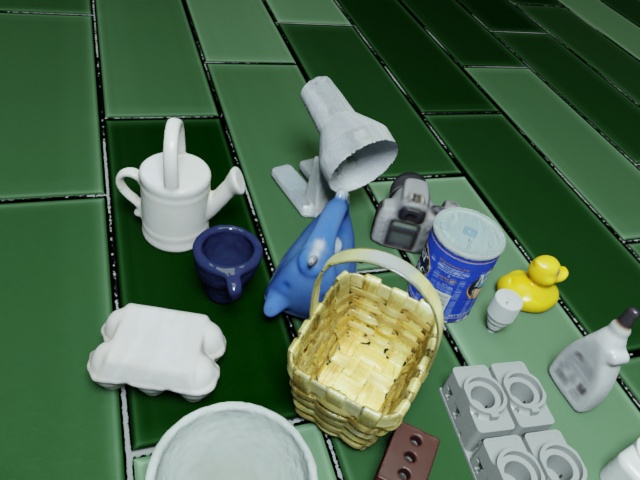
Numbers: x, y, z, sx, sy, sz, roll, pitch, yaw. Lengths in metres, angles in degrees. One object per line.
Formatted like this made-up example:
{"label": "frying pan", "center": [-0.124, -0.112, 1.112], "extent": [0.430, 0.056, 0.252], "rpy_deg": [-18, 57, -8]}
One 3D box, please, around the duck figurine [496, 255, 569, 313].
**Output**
{"label": "duck figurine", "center": [0.331, 0.060, 0.883], "extent": [0.105, 0.086, 0.077], "rpy_deg": [3, 44, -11]}

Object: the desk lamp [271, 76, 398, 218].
{"label": "desk lamp", "center": [0.015, -0.136, 0.915], "extent": [0.118, 0.213, 0.202], "rpy_deg": [-18, 51, -29]}

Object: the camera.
{"label": "camera", "center": [0.166, -0.056, 0.953], "extent": [0.143, 0.101, 0.137], "rpy_deg": [13, 43, 0]}

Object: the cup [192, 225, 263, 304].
{"label": "cup", "center": [-0.124, 0.051, 0.770], "extent": [0.092, 0.095, 0.117], "rpy_deg": [-4, 45, -18]}

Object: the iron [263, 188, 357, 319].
{"label": "iron", "center": [0.008, 0.003, 0.820], "extent": [0.118, 0.141, 0.258], "rpy_deg": [17, 43, 4]}

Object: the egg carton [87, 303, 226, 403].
{"label": "egg carton", "center": [-0.190, 0.135, 0.683], "extent": [0.150, 0.069, 0.107], "rpy_deg": [9, 43, -5]}

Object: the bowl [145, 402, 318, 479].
{"label": "bowl", "center": [-0.090, 0.254, 0.578], "extent": [0.167, 0.075, 0.167], "rpy_deg": [7, 43, -7]}

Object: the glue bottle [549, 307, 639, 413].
{"label": "glue bottle", "center": [0.359, 0.146, 0.734], "extent": [0.037, 0.173, 0.078], "rpy_deg": [-6, 46, -20]}

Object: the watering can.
{"label": "watering can", "center": [-0.199, -0.085, 0.821], "extent": [0.173, 0.194, 0.100], "rpy_deg": [-10, 47, -23]}
